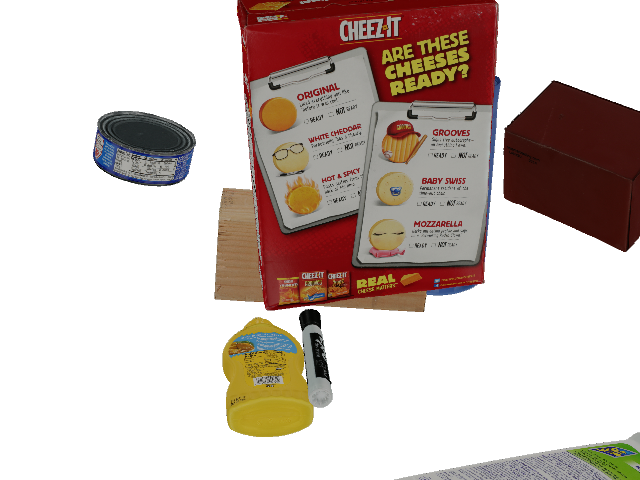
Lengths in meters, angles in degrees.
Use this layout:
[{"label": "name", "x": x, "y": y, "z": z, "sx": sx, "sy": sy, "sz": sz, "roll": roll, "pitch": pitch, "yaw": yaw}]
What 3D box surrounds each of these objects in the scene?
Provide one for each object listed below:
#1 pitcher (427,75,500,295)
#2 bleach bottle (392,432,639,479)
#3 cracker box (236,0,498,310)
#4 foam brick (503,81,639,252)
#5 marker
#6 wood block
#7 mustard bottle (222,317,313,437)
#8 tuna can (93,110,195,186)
[{"label": "pitcher", "x": 0.138, "y": -0.071, "z": 1.202, "sx": 0.149, "sy": 0.243, "sz": 0.145, "roll": -5, "pitch": 22, "yaw": -9}, {"label": "bleach bottle", "x": 0.159, "y": 0.161, "z": 0.627, "sx": 0.250, "sy": 0.068, "sz": 0.103, "roll": -7, "pitch": 20, "yaw": -22}, {"label": "cracker box", "x": 0.032, "y": -0.065, "z": 0.740, "sx": 0.164, "sy": 0.214, "sz": 0.072, "roll": -7, "pitch": 30, "yaw": -7}, {"label": "foam brick", "x": 0.143, "y": -0.041, "z": 0.570, "sx": 0.078, "sy": 0.053, "sz": 0.051, "roll": 29, "pitch": 56, "yaw": 32}, {"label": "marker", "x": -0.005, "y": 0.093, "z": 0.877, "sx": 0.020, "sy": 0.020, "sz": 0.121, "roll": 0, "pitch": 29, "yaw": -5}, {"label": "wood block", "x": 0.001, "y": 0.009, "z": 1.062, "sx": 0.206, "sy": 0.091, "sz": 0.090, "roll": 4, "pitch": 20, "yaw": -4}, {"label": "mustard bottle", "x": -0.066, "y": 0.148, "z": 1.243, "sx": 0.096, "sy": 0.058, "sz": 0.191, "roll": -4, "pitch": 30, "yaw": -6}, {"label": "tuna can", "x": -0.153, "y": -0.080, "z": 0.928, "sx": 0.086, "sy": 0.034, "sz": 0.086, "roll": 13, "pitch": 26, "yaw": -7}]
